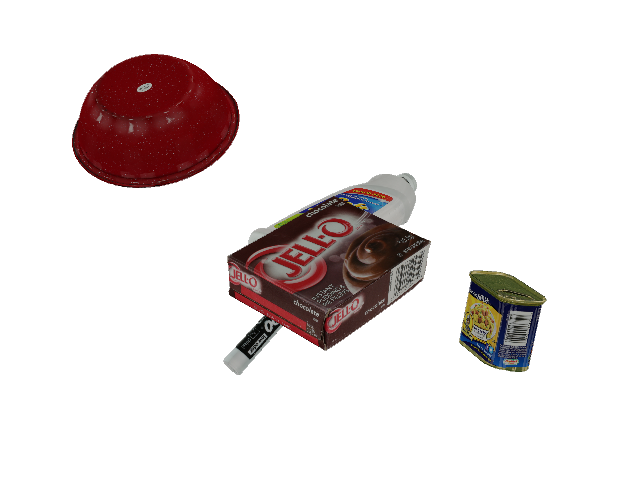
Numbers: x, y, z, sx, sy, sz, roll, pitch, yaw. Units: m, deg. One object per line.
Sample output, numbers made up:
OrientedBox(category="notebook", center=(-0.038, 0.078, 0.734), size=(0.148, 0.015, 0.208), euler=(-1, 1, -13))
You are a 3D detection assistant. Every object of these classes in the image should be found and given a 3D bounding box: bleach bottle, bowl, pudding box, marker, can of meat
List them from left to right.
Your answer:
OrientedBox(category="bowl", center=(-0.159, -0.124, 0.996), size=(0.162, 0.162, 0.055), euler=(0, -41, 7))
OrientedBox(category="marker", center=(-0.037, 0.065, 0.917), size=(0.020, 0.121, 0.020), euler=(38, -17, 14))
OrientedBox(category="pudding box", center=(0.006, 0.019, 0.729), size=(0.090, 0.039, 0.113), euler=(27, 39, 32))
OrientedBox(category="bleach bottle", center=(0.030, -0.023, 1.283), size=(0.103, 0.068, 0.250), euler=(22, 38, 30))
OrientedBox(category="can of meat", center=(0.199, 0.089, 1.181), size=(0.057, 0.084, 0.102), euler=(4, 15, -20))
